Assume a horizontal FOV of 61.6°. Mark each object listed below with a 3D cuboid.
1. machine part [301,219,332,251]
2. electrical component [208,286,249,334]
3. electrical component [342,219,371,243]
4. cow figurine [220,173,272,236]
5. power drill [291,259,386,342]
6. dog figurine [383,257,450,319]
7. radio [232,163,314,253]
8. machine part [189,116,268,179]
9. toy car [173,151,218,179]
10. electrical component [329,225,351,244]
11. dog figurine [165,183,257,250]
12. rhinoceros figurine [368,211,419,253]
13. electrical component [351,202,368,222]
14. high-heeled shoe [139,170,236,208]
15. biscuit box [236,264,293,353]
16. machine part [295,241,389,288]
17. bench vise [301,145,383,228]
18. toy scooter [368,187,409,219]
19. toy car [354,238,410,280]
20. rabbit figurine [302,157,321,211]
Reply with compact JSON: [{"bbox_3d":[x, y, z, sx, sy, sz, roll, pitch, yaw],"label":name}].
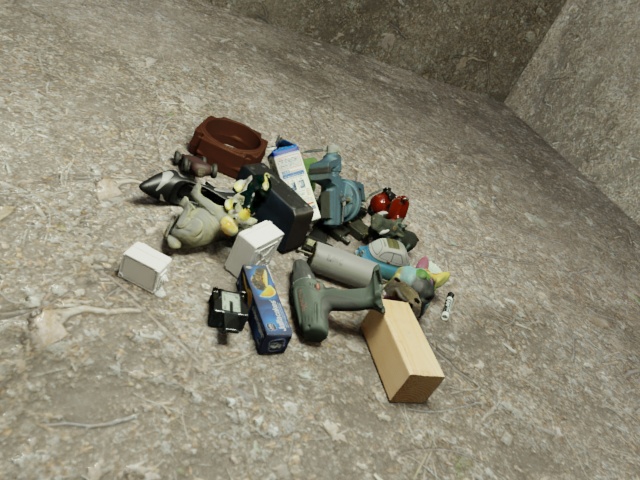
[{"bbox_3d":[-0.003,-0.004,1.420,0.084,0.039,0.139,16,34,-1],"label":"machine part"},{"bbox_3d":[-0.180,0.149,1.064,0.075,0.047,0.119,10,36,-23],"label":"electrical component"},{"bbox_3d":[0.114,-0.032,1.532,0.102,0.045,0.078,41,37,22],"label":"electrical component"},{"bbox_3d":[-0.160,-0.080,1.201,0.068,0.098,0.167,47,39,-28],"label":"cow figurine"},{"bbox_3d":[0.036,0.109,1.176,0.207,0.085,0.232,-6,42,4],"label":"power drill"},{"bbox_3d":[0.247,0.103,1.319,0.109,0.191,0.219,34,47,18],"label":"dog figurine"},{"bbox_3d":[-0.125,-0.087,1.362,0.230,0.131,0.073,42,37,24],"label":"radio"},{"bbox_3d":[-0.265,-0.277,1.579,0.201,0.087,0.201,25,32,-4],"label":"machine part"},{"bbox_3d":[-0.332,-0.195,1.414,0.089,0.053,0.202,6,12,-27],"label":"toy car"},{"bbox_3d":[0.054,-0.023,1.498,0.094,0.021,0.063,37,33,18],"label":"electrical component"},{"bbox_3d":[-0.240,-0.013,1.224,0.190,0.121,0.172,33,63,-21],"label":"dog figurine"},{"bbox_3d":[0.196,-0.014,1.464,0.190,0.112,0.073,26,58,-42],"label":"rhinoceros figurine"},{"bbox_3d":[0.065,-0.109,1.596,0.134,0.058,0.115,15,32,-17],"label":"electrical component"},{"bbox_3d":[-0.301,-0.097,1.295,0.145,0.086,0.248,41,30,24],"label":"high-heeled shoe"},{"bbox_3d":[-0.118,0.138,1.110,0.059,0.062,0.203,4,38,-30],"label":"biscuit box"},{"bbox_3d":[0.056,0.065,1.322,0.243,0.079,0.079,21,32,-10],"label":"machine part"},{"bbox_3d":[0.060,-0.143,1.467,0.240,0.129,0.223,0,78,-55],"label":"bench vise"},{"bbox_3d":[0.213,-0.099,1.614,0.075,0.135,0.184,7,35,-25],"label":"toy scooter"},{"bbox_3d":[0.176,0.044,1.414,0.161,0.102,0.109,18,32,-16],"label":"toy car"},{"bbox_3d":[-0.058,-0.139,1.505,0.159,0.121,0.170,-1,56,-31],"label":"rabbit figurine"}]
